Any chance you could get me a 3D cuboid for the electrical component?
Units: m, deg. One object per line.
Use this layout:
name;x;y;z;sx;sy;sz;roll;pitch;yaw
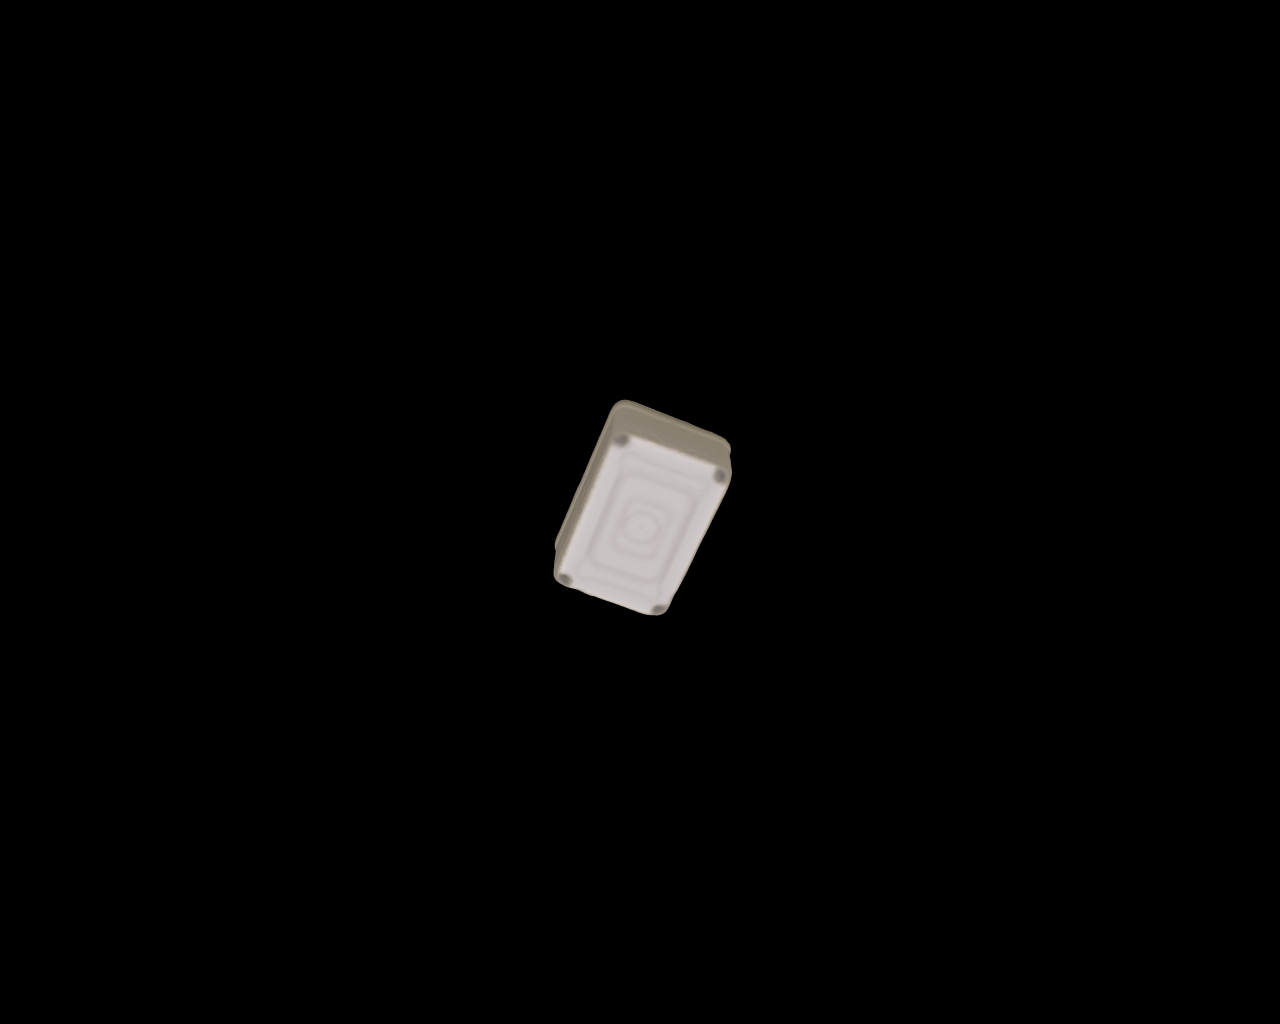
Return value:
electrical component;0.001;-0.003;0.650;0.078;0.113;0.057;20;24;-9
